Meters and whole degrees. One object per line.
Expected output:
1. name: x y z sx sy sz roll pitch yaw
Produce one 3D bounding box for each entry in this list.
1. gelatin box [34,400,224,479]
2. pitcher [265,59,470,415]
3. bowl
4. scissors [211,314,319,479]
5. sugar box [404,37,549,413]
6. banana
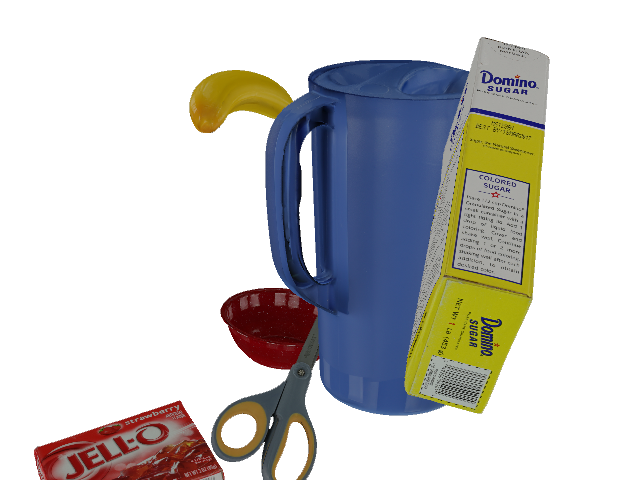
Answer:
1. gelatin box: -0.105 0.129 0.586 0.089 0.030 0.073 -15 29 -20
2. pitcher: 0.046 -0.001 0.756 0.149 0.243 0.145 5 20 9
3. bowl: -0.047 0.117 1.346 0.162 0.055 0.162 5 22 -2
4. scissors: -0.037 0.118 0.907 0.096 0.201 0.016 11 -37 -8
5. sugar box: 0.081 -0.012 0.537 0.048 0.176 0.093 15 -42 3
6. banana: -0.070 -0.125 0.957 0.070 0.037 0.197 38 21 18
